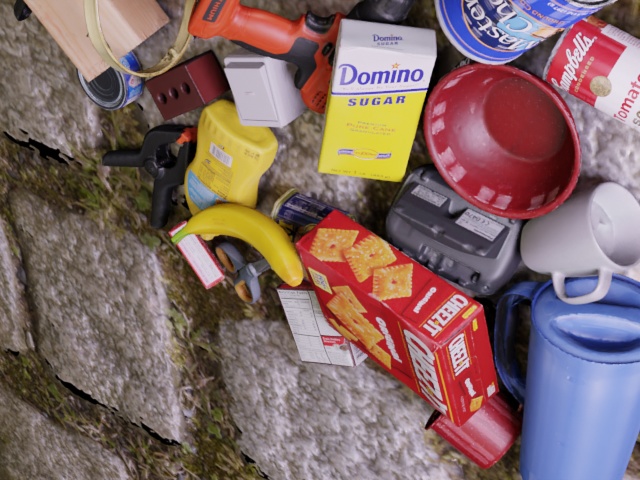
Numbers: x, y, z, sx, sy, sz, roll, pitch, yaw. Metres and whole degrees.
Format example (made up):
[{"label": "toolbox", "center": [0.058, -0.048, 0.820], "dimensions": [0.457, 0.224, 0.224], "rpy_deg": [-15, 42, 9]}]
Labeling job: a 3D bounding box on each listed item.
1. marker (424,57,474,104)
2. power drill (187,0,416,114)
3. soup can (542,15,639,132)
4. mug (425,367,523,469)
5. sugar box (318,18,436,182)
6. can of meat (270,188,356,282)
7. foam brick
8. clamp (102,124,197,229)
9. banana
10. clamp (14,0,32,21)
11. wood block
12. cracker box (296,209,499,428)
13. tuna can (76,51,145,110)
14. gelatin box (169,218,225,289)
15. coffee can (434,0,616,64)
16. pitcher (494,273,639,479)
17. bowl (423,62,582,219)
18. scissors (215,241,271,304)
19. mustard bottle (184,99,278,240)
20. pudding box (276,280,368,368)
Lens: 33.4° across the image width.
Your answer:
[{"label": "marker", "center": [0.139, -0.164, 1.028], "dimensions": [0.020, 0.020, 0.121], "rpy_deg": [52, 137, -2]}, {"label": "power drill", "center": [-0.021, -0.219, 1.038], "dimensions": [0.187, 0.057, 0.185], "rpy_deg": [24, 134, -16]}, {"label": "soup can", "center": [0.252, -0.143, 0.915], "dimensions": [0.102, 0.068, 0.069], "rpy_deg": [33, 135, 16]}, {"label": "mug", "center": [0.185, 0.193, 1.197], "dimensions": [0.081, 0.093, 0.117], "rpy_deg": [39, 110, 4]}, {"label": "sugar box", "center": [0.053, -0.134, 1.054], "dimensions": [0.093, 0.048, 0.176], "rpy_deg": [6, 143, -3]}, {"label": "can of meat", "center": [-0.008, 0.002, 1.236], "dimensions": [0.084, 0.057, 0.102], "rpy_deg": [22, 131, 23]}, {"label": "foam brick", "center": [-0.153, -0.179, 1.232], "dimensions": [0.078, 0.051, 0.053], "rpy_deg": [-15, 108, 44]}, {"label": "clamp", "center": [-0.209, -0.100, 1.343], "dimensions": [0.120, 0.039, 0.172], "rpy_deg": [42, 132, 0]}, {"label": "banana", "center": [-0.083, -0.003, 1.209], "dimensions": [0.198, 0.037, 0.069], "rpy_deg": [17, 84, 39]}, {"label": "clamp", "center": [-0.313, -0.340, 1.257], "dimensions": [0.165, 0.036, 0.210], "rpy_deg": [7, 122, 25]}, {"label": "wood block", "center": [-0.275, -0.294, 1.188], "dimensions": [0.090, 0.090, 0.206], "rpy_deg": [-29, 105, 29]}, {"label": "cracker box", "center": [0.082, 0.083, 1.137], "dimensions": [0.214, 0.072, 0.164], "rpy_deg": [36, 159, 36]}, {"label": "tuna can", "center": [-0.259, -0.204, 1.314], "dimensions": [0.086, 0.033, 0.086], "rpy_deg": [21, 130, 27]}, {"label": "gelatin box", "center": [-0.156, 0.016, 1.359], "dimensions": [0.089, 0.030, 0.073], "rpy_deg": [56, 178, -6]}, {"label": "coffee can", "center": [0.172, -0.215, 0.876], "dimensions": [0.103, 0.102, 0.140], "rpy_deg": [55, 155, -6]}, {"label": "pitcher", "center": [0.258, 0.155, 1.080], "dimensions": [0.145, 0.149, 0.243], "rpy_deg": [-5, 129, -6]}, {"label": "bowl", "center": [0.180, -0.102, 1.008], "dimensions": [0.162, 0.055, 0.162], "rpy_deg": [23, 133, 27]}, {"label": "scissors", "center": [-0.092, 0.022, 1.300], "dimensions": [0.096, 0.016, 0.202], "rpy_deg": [53, 159, 12]}, {"label": "mustard bottle", "center": [-0.115, -0.069, 1.272], "dimensions": [0.096, 0.058, 0.192], "rpy_deg": [37, 135, 14]}, {"label": "pudding box", "center": [0.004, 0.099, 1.307], "dimensions": [0.090, 0.039, 0.113], "rpy_deg": [1, 117, 40]}]
